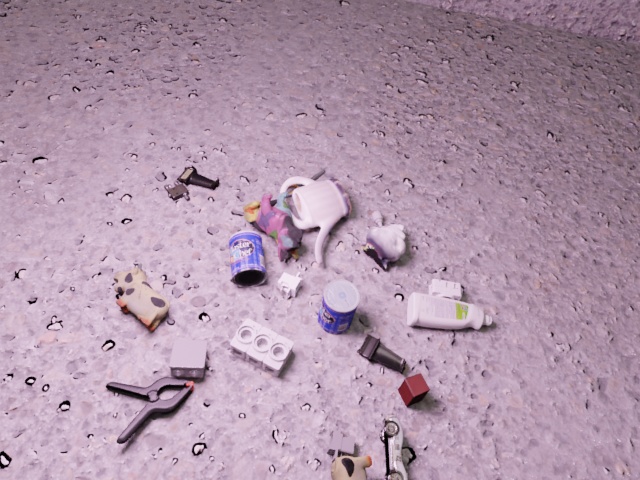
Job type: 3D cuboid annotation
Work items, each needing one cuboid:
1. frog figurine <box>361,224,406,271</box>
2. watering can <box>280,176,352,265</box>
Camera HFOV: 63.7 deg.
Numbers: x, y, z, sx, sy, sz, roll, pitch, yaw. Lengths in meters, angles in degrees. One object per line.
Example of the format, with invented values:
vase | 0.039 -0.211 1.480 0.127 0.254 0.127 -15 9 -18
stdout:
frog figurine | 0.223 -0.002 1.660 0.161 0.120 0.139 -41 49 -20
watering can | 0.005 -0.085 1.695 0.225 0.101 0.354 -18 60 -18
